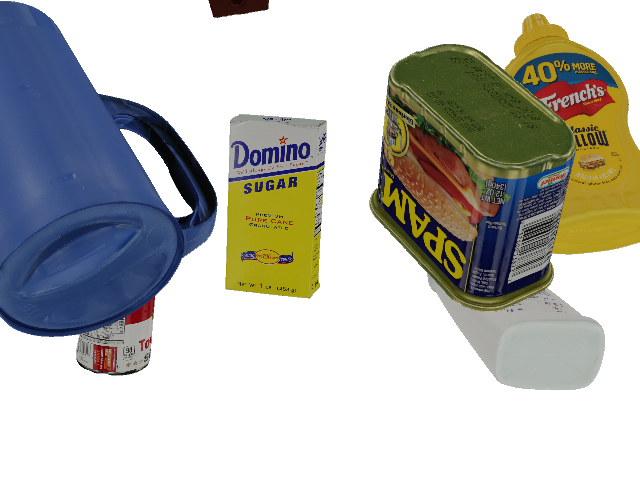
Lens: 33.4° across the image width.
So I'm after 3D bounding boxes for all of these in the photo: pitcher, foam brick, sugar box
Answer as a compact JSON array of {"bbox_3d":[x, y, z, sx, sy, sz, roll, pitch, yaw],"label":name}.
[{"bbox_3d":[-0.193,-0.063,0.774,0.145,0.243,0.149,-40,-33,14],"label":"pitcher"},{"bbox_3d":[-0.078,-0.246,0.950,0.053,0.051,0.078,-8,-40,6],"label":"foam brick"},{"bbox_3d":[-0.045,-0.035,1.072,0.093,0.176,0.048,5,16,12],"label":"sugar box"}]

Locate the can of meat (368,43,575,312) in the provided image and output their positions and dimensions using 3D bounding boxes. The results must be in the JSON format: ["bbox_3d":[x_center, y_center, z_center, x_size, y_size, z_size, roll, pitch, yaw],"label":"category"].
[{"bbox_3d":[0.070,-0.032,0.503,0.057,0.084,0.102,-20,47,-23],"label":"can of meat"}]

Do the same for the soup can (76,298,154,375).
[{"bbox_3d":[-0.181,0.060,0.945,0.068,0.102,0.068,6,19,-2],"label":"soup can"}]

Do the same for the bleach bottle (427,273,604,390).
[{"bbox_3d":[0.169,0.055,1.015,0.102,0.068,0.251,3,19,-13],"label":"bleach bottle"}]

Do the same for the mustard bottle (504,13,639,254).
[{"bbox_3d":[0.175,-0.085,0.766,0.096,0.191,0.058,-7,-30,-3],"label":"mustard bottle"}]
